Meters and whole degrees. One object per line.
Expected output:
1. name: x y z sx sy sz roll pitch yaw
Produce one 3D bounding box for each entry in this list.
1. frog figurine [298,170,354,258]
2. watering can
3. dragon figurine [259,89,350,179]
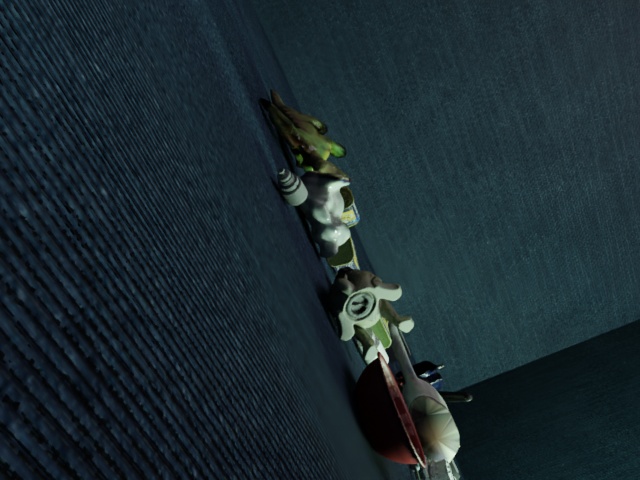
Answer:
1. frog figurine: 0.003 -0.050 0.988 0.138 0.122 0.159 -139 -119 -83
2. watering can: 0.234 0.373 1.215 0.224 0.104 0.348 5 61 -87
3. dragon figurine: -0.056 -0.256 1.170 0.416 0.122 0.240 52 7 23
